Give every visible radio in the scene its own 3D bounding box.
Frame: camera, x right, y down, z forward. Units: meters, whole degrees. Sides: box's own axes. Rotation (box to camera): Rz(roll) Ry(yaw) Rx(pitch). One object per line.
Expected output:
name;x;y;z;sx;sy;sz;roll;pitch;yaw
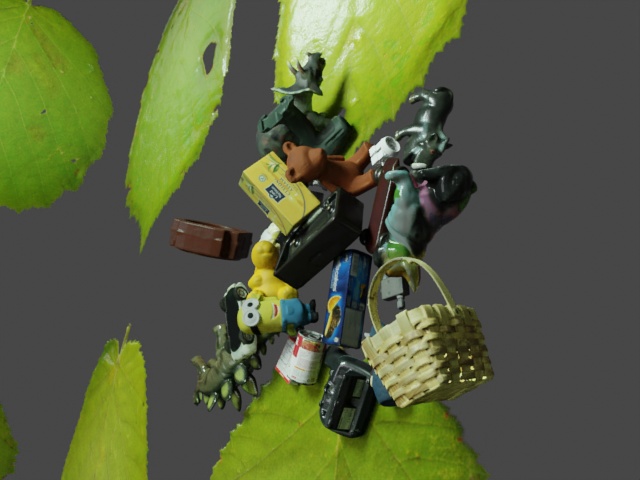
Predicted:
radio;-0.002;-0.004;1.170;0.229;0.073;0.131;-42;22;35

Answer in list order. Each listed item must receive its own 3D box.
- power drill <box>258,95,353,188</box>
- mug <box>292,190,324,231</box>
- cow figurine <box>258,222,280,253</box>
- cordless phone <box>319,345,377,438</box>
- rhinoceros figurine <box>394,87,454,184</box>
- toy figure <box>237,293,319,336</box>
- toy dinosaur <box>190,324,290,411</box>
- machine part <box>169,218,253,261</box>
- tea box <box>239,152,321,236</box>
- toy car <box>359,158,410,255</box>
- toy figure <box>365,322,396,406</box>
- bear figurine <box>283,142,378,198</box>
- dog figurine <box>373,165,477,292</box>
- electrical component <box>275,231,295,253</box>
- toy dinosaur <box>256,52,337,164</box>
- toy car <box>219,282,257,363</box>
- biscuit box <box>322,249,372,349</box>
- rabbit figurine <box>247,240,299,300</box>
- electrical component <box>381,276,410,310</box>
power drill;-0.050;-0.233;1.301;0.232;0.207;0.086;-41;28;22
mug;-0.048;-0.071;1.319;0.081;0.109;0.107;12;96;56
cow figurine;-0.107;-0.023;1.410;0.167;0.068;0.098;-58;29;17
cordless phone;0.035;0.294;1.082;0.184;0.089;0.146;22;95;66
rhinoceros figurine;0.213;-0.204;1.054;0.112;0.073;0.190;12;83;44
toy figure;-0.097;0.176;1.220;0.082;0.180;0.089;-106;17;-57
toy dinosaur;-0.221;0.322;1.387;0.471;0.105;0.199;-51;45;32
machine part;-0.306;-0.001;1.523;0.201;0.202;0.087;-4;-73;-81
tea box;-0.094;-0.106;1.236;0.098;0.169;0.068;-42;-3;-30
toy car;0.136;-0.067;1.106;0.089;0.053;0.202;12;89;65
toy figure;0.120;0.227;0.996;0.057;0.064;0.154;91;176;-55
bear figurine;0.023;-0.166;1.179;0.132;0.195;0.120;-36;46;39
dog figurine;0.188;-0.019;0.969;0.192;0.108;0.219;-4;94;12
electrical component;-0.058;0.027;1.310;0.047;0.075;0.119;-58;33;19
toy dinosaur;-0.093;-0.286;1.394;0.404;0.192;0.131;-50;38;27
toy car;-0.197;0.196;1.303;0.073;0.056;0.202;-39;48;31
biscuit box;0.057;0.122;1.125;0.063;0.059;0.202;-9;68;52
rabbit figurine;-0.120;0.082;1.321;0.162;0.122;0.173;-86;-16;-81
electrical component;0.145;0.093;1.051;0.063;0.021;0.094;-28;55;45
